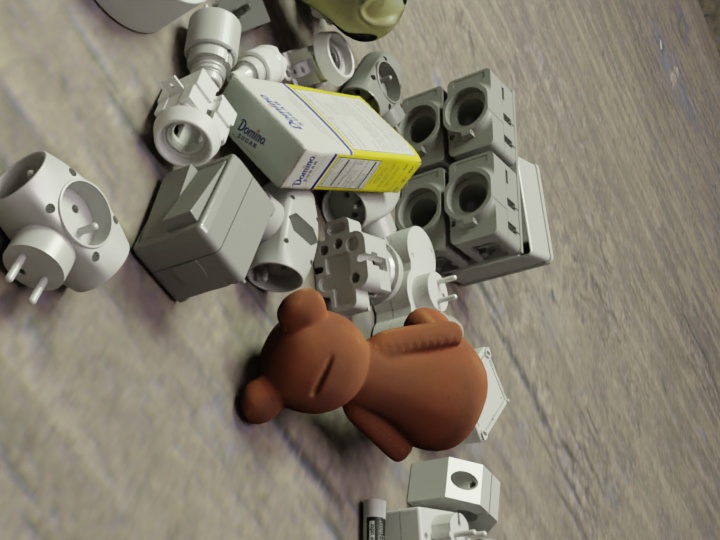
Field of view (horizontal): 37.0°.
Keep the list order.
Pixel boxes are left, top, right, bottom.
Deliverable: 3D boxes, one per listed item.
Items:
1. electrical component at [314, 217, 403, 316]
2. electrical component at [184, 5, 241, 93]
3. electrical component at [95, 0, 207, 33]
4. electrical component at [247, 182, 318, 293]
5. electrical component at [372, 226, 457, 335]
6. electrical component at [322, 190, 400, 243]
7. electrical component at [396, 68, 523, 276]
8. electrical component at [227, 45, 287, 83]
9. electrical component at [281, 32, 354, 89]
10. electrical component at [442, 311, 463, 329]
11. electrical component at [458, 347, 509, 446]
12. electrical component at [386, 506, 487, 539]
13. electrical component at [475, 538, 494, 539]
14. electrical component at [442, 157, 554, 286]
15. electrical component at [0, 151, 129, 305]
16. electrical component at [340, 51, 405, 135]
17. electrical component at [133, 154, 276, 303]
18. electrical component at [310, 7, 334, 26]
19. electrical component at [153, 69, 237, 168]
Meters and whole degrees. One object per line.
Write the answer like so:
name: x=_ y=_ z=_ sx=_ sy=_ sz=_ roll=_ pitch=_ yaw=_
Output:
electrical component: x=0.000 y=0.000 z=0.909 sx=0.057 sy=0.058 sz=0.078 roll=16 pitch=63 yaw=-53
electrical component: x=-0.112 y=-0.161 z=0.810 sx=0.040 sy=0.040 sz=0.078 roll=38 pitch=46 yaw=-46
electrical component: x=-0.146 y=-0.230 z=0.764 sx=0.108 sy=0.060 sz=0.108 roll=32 pitch=50 yaw=-49
electrical component: x=-0.071 y=-0.035 z=0.819 sx=0.079 sy=0.043 sz=0.077 roll=42 pitch=43 yaw=-43
electrical component: x=0.055 y=0.023 z=0.973 sx=0.052 sy=0.074 sz=0.138 roll=35 pitch=48 yaw=-48
electrical component: x=0.008 y=-0.048 z=0.958 sx=0.077 sy=0.043 sz=0.079 roll=-40 pitch=111 yaw=-58
electrical component: x=0.096 y=-0.098 z=1.066 sx=0.060 sy=0.105 sz=0.186 roll=33 pitch=50 yaw=-47
electrical component: x=-0.086 y=-0.159 z=0.861 sx=0.061 sy=0.035 sz=0.035 roll=-39 pitch=111 yaw=-55
electrical component: x=-0.039 y=-0.176 z=0.926 sx=0.066 sy=0.055 sz=0.048 roll=-34 pitch=106 yaw=-59
electrical component: x=0.069 y=0.055 z=1.019 sx=0.046 sy=0.040 sz=0.040 roll=39 pitch=45 yaw=-38
electrical component: x=0.094 y=0.117 z=1.008 sx=0.096 sy=0.061 sz=0.061 roll=-42 pitch=113 yaw=-58
electrical component: x=0.067 y=0.223 z=0.898 sx=0.066 sy=0.077 sz=0.047 roll=25 pitch=56 yaw=-53
electrical component: x=0.106 y=0.275 z=0.960 sx=0.057 sy=0.058 sz=0.078 roll=-17 pitch=91 yaw=-57
electrical component: x=0.134 y=-0.049 z=1.107 sx=0.056 sy=0.109 sz=0.108 roll=15 pitch=64 yaw=-54
electrical component: x=-0.180 y=-0.015 z=0.623 sx=0.077 sy=0.044 sz=0.079 roll=53 pitch=36 yaw=-33
electrical component: x=0.018 y=-0.157 z=1.024 sx=0.079 sy=0.044 sz=0.077 roll=59 pitch=33 yaw=-25
electrical component: x=-0.106 y=-0.036 z=0.741 sx=0.061 sy=0.062 sz=0.096 roll=54 pitch=35 yaw=-32
electrical component: x=-0.033 y=-0.264 z=0.988 sx=0.043 sy=0.043 sz=0.081 roll=-1 pitch=78 yaw=-60
electrical component: x=-0.120 y=-0.105 z=0.767 sx=0.066 sy=0.048 sz=0.055 roll=54 pitch=28 yaw=-33
